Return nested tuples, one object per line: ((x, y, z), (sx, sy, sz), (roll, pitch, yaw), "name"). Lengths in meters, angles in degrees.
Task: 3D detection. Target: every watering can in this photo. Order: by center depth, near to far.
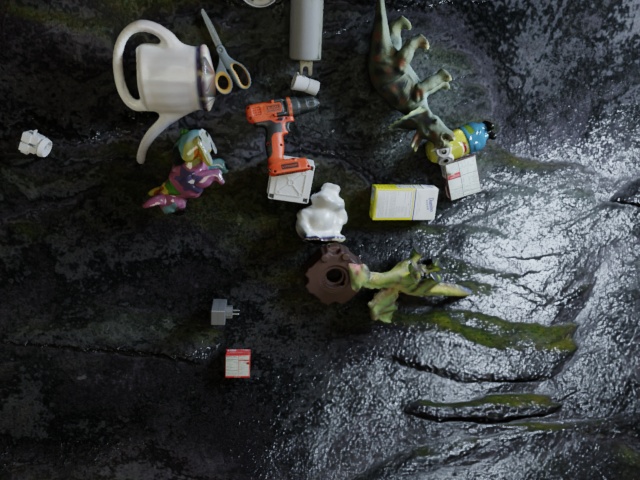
((-0.357, -0.337, 1.210), (0.224, 0.106, 0.339), (-1, 126, -7), "watering can")

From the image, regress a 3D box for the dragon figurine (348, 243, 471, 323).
((0.243, 0.149, 1.480), (0.406, 0.125, 0.240), (32, 115, -32), "dragon figurine")

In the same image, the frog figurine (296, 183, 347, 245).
((0.004, -0.069, 1.374), (0.137, 0.121, 0.161), (-1, 77, 2), "frog figurine")
